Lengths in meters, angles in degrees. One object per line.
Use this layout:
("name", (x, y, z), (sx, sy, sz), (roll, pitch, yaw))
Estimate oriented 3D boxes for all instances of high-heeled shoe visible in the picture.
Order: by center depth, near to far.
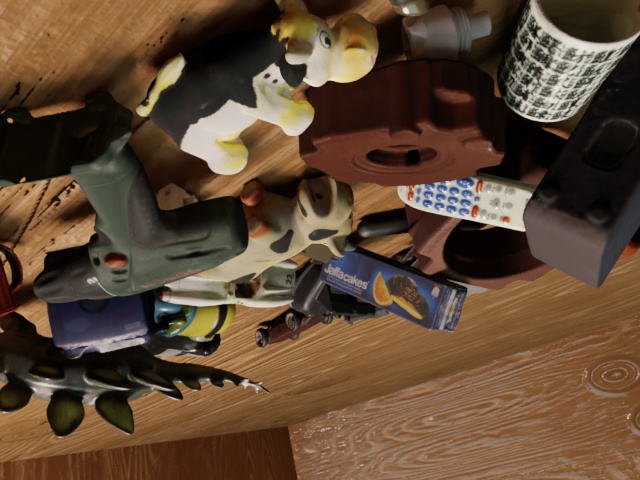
("high-heeled shoe", (-0.287, 0.156, 0.911), (0.249, 0.086, 0.145), (15, 179, -19))

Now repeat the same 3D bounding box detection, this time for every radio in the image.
("radio", (0.271, -0.080, 0.472), (0.229, 0.073, 0.131), (-59, 148, -1))

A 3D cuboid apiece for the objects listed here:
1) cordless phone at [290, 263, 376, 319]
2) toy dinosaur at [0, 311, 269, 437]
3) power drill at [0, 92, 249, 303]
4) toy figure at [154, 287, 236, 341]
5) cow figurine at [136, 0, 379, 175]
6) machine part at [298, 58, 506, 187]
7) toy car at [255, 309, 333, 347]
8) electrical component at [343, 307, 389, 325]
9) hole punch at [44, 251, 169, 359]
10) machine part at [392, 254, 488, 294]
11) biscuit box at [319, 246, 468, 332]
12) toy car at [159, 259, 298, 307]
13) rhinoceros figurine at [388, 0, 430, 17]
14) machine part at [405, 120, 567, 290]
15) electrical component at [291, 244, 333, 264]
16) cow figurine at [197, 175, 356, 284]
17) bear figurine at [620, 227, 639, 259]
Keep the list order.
("cordless phone", (-0.012, 0.093, 0.890), (0.184, 0.088, 0.146), (-18, 160, 41))
("toy dinosaur", (-0.294, 0.175, 0.726), (0.471, 0.199, 0.105), (7, 109, -37))
("power drill", (-0.190, -0.016, 0.461), (0.232, 0.086, 0.207), (-11, 140, 5))
("toy figure", (-0.198, 0.101, 0.780), (0.089, 0.082, 0.180), (-21, 153, 23))
("cow figurine", (-0.047, -0.119, 0.379), (0.167, 0.068, 0.098), (-27, 148, 27))
("machine part", (0.069, -0.088, 0.458), (0.179, 0.056, 0.179), (1, 172, 0))
("toy car", (-0.053, 0.160, 1.030), (0.089, 0.053, 0.202), (-4, 160, -32))
("electrical component", (0.095, 0.099, 0.943), (0.119, 0.075, 0.047), (-14, 158, 12))
("hole punch", (-0.259, 0.068, 0.636), (0.142, 0.116, 0.092), (-9, 149, -10))
("machine part", (0.203, 0.057, 0.901), (0.243, 0.079, 0.079), (-2, 154, -25))
("biscuit box", (0.091, 0.058, 0.722), (0.059, 0.062, 0.203), (12, -174, -46))
("toy car", (-0.115, 0.049, 0.697), (0.201, 0.073, 0.056), (8, 177, -41))
("rhinoceros figurine", (0.107, -0.195, 0.287), (0.190, 0.073, 0.112), (-13, 146, 4))
("machine part", (0.220, -0.034, 0.638), (0.201, 0.087, 0.201), (13, 139, -26))
("electrical component", (-0.002, -0.003, 0.699), (0.078, 0.045, 0.102), (17, 152, 1))
("cow figurine", (-0.045, -0.009, 0.605), (0.195, 0.085, 0.127), (-29, 147, 27))
("bear figurine", (0.354, -0.029, 0.774), (0.120, 0.131, 0.196), (-41, -159, -23))
